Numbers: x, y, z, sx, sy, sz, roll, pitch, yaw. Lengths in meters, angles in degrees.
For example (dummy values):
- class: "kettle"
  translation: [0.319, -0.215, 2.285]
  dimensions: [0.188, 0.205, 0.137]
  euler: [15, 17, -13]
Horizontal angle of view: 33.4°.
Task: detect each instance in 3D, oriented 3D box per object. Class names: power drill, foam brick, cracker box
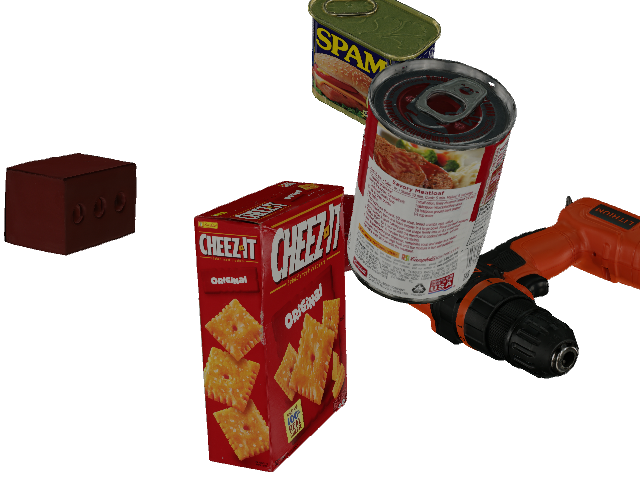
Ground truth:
- class: "power drill"
  translation: [0.167, 0.029, 0.774]
  dimensions: [0.187, 0.057, 0.185]
  euler: [-15, 27, -27]
- class: "foam brick"
  translation: [-0.169, -0.027, 0.727]
  dimensions: [0.051, 0.053, 0.078]
  euler: [12, 18, 25]
- class: "cracker box"
  translation: [-0.035, 0.068, 0.930]
  dimensions: [0.072, 0.214, 0.164]
  euler: [6, 16, 24]

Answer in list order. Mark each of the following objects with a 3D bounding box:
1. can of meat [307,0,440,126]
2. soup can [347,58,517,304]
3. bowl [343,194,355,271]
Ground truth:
- class: "can of meat"
  translation: [0.039, -0.139, 0.828]
  dimensions: [0.102, 0.084, 0.057]
  euler: [32, 56, 25]
- class: "soup can"
  translation: [0.051, -0.027, 0.517]
  dimensions: [0.068, 0.102, 0.068]
  euler: [4, 43, -4]
- class: "bowl"
  translation: [0.001, -0.005, 1.126]
  dimensions: [0.162, 0.055, 0.162]
  euler: [1, 17, 0]
